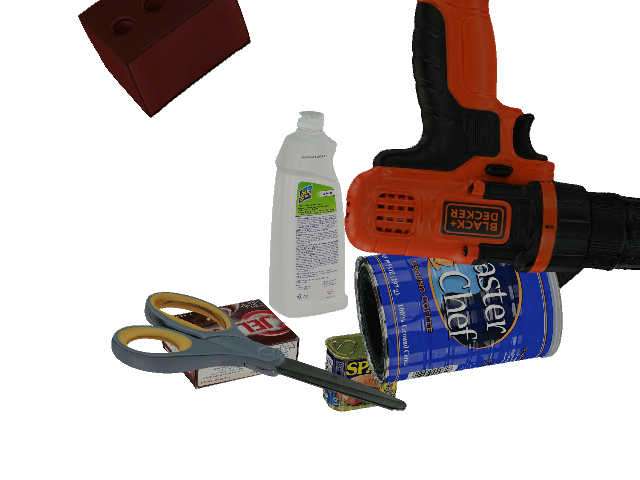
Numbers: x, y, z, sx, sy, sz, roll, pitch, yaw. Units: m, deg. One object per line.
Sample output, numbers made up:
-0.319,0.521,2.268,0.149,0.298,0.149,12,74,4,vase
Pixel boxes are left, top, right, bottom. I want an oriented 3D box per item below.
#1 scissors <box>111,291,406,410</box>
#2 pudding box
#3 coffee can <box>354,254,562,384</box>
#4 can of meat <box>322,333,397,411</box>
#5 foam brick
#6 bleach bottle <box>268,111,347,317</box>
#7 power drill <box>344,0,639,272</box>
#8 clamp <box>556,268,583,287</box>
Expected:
-0.052,0.081,0.687,0.202,0.016,0.096,24,32,35,scissors
-0.090,0.101,1.057,0.113,0.039,0.090,-12,27,-27,pudding box
0.106,0.052,0.844,0.140,0.103,0.103,-9,1,-7,coffee can
0.054,0.172,1.405,0.102,0.084,0.057,-5,25,-22,can of meat
-0.089,-0.122,0.618,0.078,0.053,0.051,-40,-26,-10,foam brick
-0.011,-0.034,1.317,0.102,0.251,0.068,-9,22,-32,bleach bottle
0.111,-0.076,0.584,0.184,0.187,0.057,4,1,-4,power drill
0.167,0.027,1.029,0.210,0.164,0.036,-2,-42,-5,clamp
